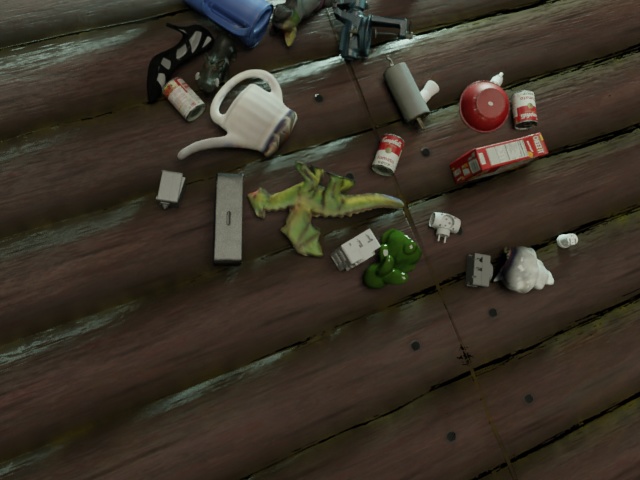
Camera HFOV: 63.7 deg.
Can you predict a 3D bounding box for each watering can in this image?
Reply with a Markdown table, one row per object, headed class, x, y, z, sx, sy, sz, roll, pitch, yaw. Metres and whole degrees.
| class | x | y | z | sx | sy | sz | roll | pitch | yaw |
| --- | --- | --- | --- | --- | --- | --- | --- | --- | --- |
| watering can | -0.204 | -0.303 | 1.386 | 0.224 | 0.103 | 0.352 | 34 | 73 | -3 |

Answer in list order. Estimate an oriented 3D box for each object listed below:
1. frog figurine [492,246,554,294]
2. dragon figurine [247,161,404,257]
| class | x | y | z | sx | sy | sz | roll | pitch | yaw |
| --- | --- | --- | --- | --- | --- | --- | --- | --- | --- |
| frog figurine | 0.584 | 0.092 | 1.443 | 0.160 | 0.120 | 0.140 | 22 | 56 | 6 |
| dragon figurine | 0.004 | -0.070 | 1.396 | 0.410 | 0.122 | 0.242 | 22 | 92 | -4 |
